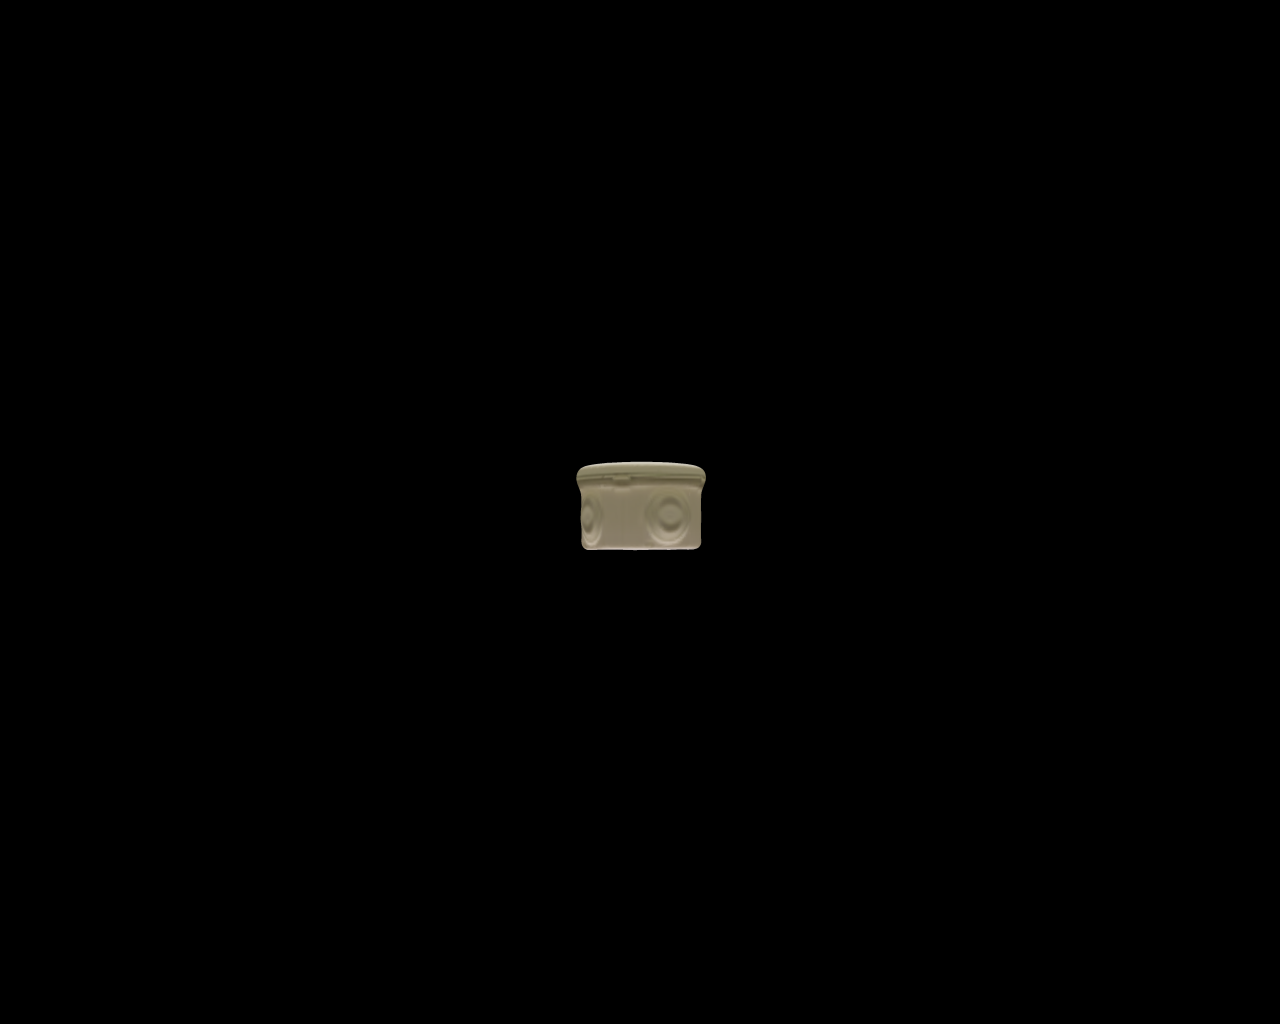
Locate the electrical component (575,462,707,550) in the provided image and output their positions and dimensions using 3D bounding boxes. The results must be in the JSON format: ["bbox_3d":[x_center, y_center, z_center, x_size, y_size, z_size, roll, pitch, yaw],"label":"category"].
[{"bbox_3d":[0.001,-0.003,0.650,0.080,0.051,0.080,0,-2,0],"label":"electrical component"}]
